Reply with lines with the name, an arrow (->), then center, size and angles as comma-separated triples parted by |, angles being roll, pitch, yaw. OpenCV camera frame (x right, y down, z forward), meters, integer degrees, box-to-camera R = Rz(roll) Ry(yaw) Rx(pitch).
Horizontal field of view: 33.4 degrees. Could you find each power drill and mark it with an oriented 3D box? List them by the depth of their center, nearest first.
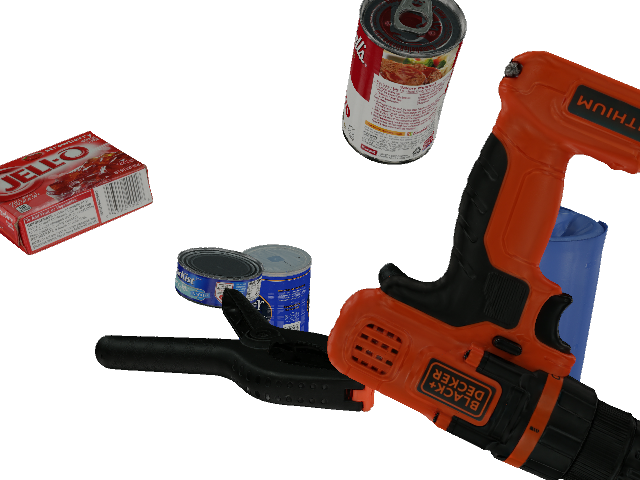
power drill -> 0.117, 0.019, 0.509 | 0.184, 0.188, 0.057 | 25, 7, 5

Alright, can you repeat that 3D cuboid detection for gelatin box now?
gelatin box -> -0.160, -0.031, 0.653 | 0.089, 0.030, 0.073 | -26, 36, -30

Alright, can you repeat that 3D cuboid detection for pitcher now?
pitcher -> 0.224, 0.088, 1.164 | 0.149, 0.243, 0.145 | 5, 19, 11

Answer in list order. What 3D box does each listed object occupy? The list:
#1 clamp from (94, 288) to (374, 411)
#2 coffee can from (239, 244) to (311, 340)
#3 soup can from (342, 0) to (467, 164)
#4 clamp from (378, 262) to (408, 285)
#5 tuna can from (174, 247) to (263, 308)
clamp -> -0.045, 0.085, 0.831 | 0.210, 0.036, 0.164 | 12, 20, 26
coffee can -> -0.066, 0.089, 1.522 | 0.103, 0.140, 0.103 | 2, 22, -1
soup can -> 0.053, -0.108, 0.703 | 0.068, 0.068, 0.102 | 0, -38, -7
clamp -> 0.123, 0.070, 0.963 | 0.120, 0.039, 0.171 | -5, 33, -4
tuna can -> -0.101, 0.037, 1.055 | 0.086, 0.034, 0.086 | 9, 17, -3
